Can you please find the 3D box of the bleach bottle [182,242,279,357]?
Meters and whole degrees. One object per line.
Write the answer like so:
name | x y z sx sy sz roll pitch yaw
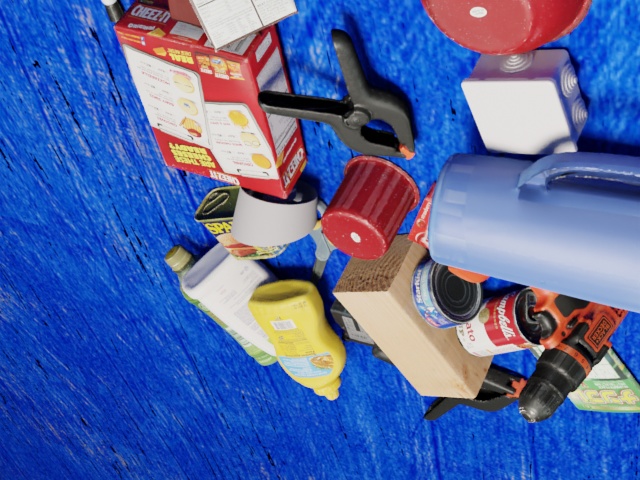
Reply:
bleach bottle | -0.072 0.111 1.476 0.250 0.102 0.068 48 178 -28

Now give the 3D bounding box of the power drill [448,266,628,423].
power drill | 0.220 0.069 1.105 0.187 0.184 0.057 48 154 -12

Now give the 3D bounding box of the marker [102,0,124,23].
marker | -0.233 -0.278 1.125 0.020 0.020 0.121 13 146 26

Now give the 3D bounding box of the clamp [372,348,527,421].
clamp | 0.187 0.202 1.447 0.210 0.036 0.164 2 140 38

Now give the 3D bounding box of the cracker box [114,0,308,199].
cracker box | -0.111 -0.155 1.152 0.164 0.072 0.213 17 148 23

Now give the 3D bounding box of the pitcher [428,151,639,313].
pitcher | 0.227 -0.017 0.978 0.243 0.144 0.149 11 103 16

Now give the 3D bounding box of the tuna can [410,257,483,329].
tuna can | 0.147 0.058 1.226 0.086 0.086 0.034 43 146 -20

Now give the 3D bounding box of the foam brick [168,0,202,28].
foam brick | -0.103 -0.240 1.039 0.078 0.053 0.051 19 147 16

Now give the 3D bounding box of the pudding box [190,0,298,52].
pudding box | -0.081 -0.240 0.965 0.039 0.090 0.113 -112 -3 -67

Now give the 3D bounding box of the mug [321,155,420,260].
mug | 0.045 -0.031 1.188 0.093 0.081 0.117 45 146 -23

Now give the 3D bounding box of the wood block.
wood block | 0.120 0.095 1.298 0.091 0.090 0.206 -6 135 45

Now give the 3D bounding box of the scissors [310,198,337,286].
scissors | -0.009 0.002 1.343 0.096 0.016 0.202 36 148 -6

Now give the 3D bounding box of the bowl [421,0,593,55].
bowl | 0.140 -0.206 0.880 0.162 0.055 0.162 22 149 14

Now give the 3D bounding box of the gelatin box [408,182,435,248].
gelatin box | 0.142 -0.016 1.177 0.073 0.030 0.089 27 148 6

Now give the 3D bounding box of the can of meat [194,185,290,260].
can of meat | -0.093 -0.021 1.344 0.102 0.057 0.084 -4 137 43

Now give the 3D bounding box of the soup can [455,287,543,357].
soup can | 0.215 0.096 1.241 0.068 0.068 0.102 42 147 -19

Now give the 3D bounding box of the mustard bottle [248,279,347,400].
mustard bottle | -0.017 0.141 1.426 0.096 0.058 0.191 -8 124 28

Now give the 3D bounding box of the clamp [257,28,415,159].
clamp | 0.038 -0.138 1.057 0.171 0.039 0.120 22 140 -26
